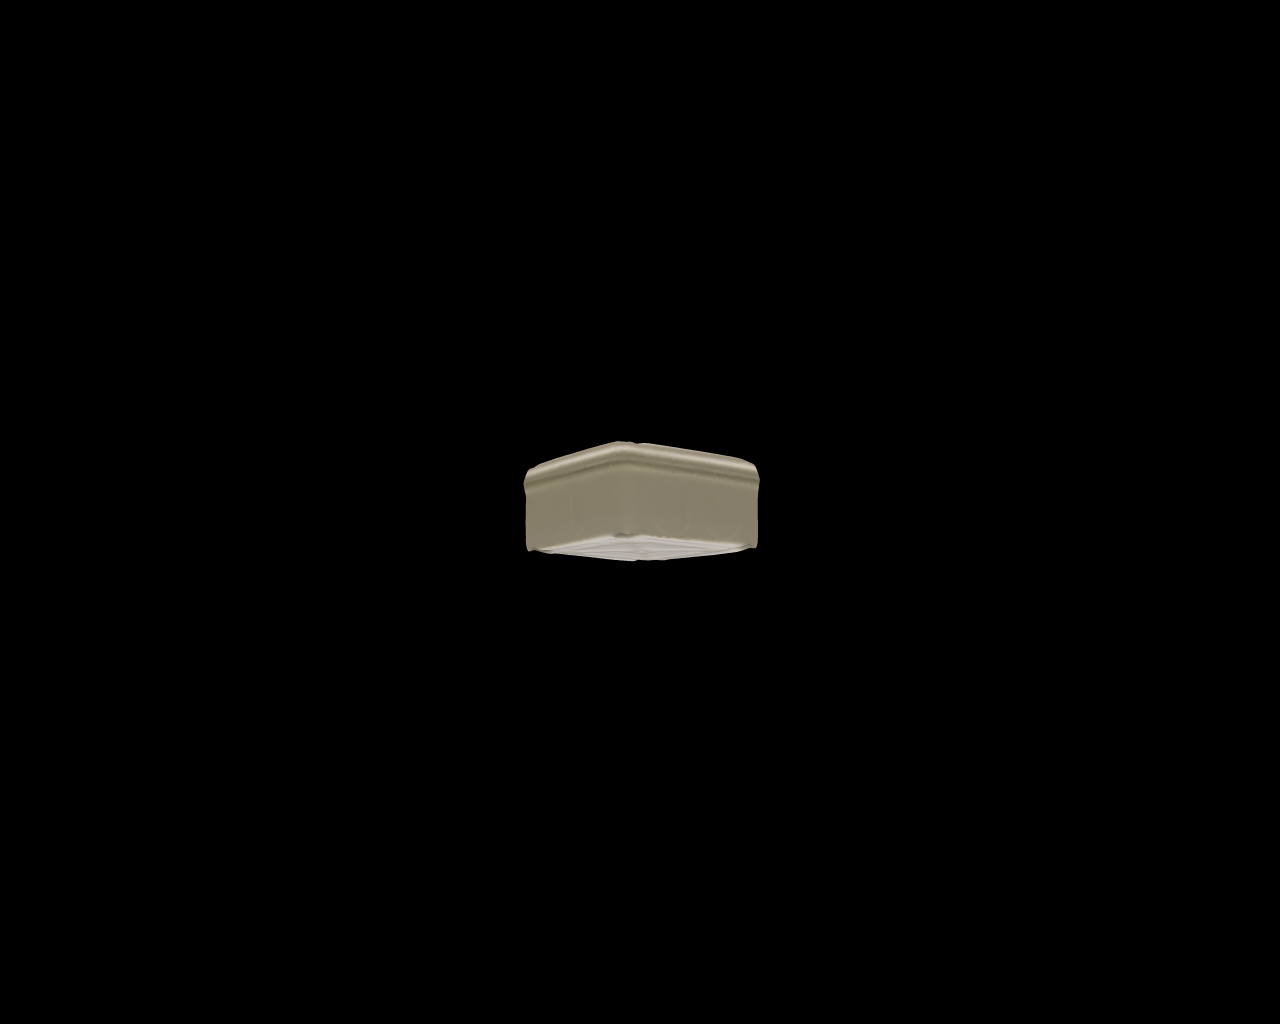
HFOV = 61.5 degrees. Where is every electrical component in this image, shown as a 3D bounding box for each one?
[{"bbox_3d":[0.001,-0.003,0.650,0.109,0.056,0.108,7,-11,-39],"label":"electrical component"}]
